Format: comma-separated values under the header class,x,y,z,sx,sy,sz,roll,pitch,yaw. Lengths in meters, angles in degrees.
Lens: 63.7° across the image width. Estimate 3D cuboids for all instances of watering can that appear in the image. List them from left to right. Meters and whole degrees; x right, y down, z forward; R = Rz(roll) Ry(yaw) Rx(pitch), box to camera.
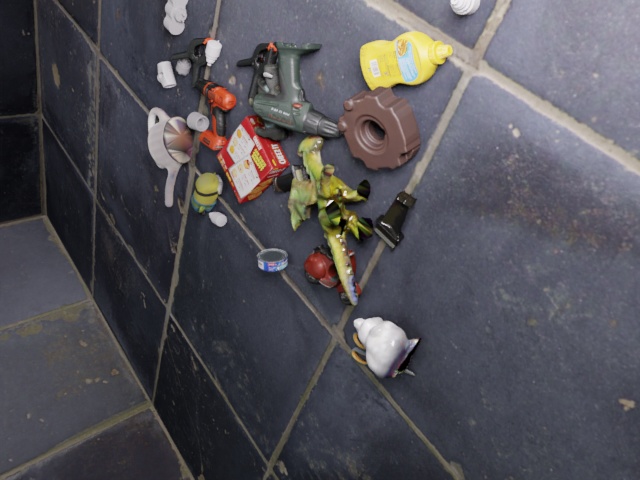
class,x,y,z,sx,sy,sz,roll,pitch,yaw
watering can,-0.514,-0.288,1.772,0.105,0.345,0.224,-17,10,-39

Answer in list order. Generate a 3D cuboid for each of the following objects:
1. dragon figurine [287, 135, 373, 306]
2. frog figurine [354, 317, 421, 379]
class,x,y,z,sx,sy,sz,roll,pitch,yaw
dragon figurine,0.004,-0.062,1.231,0.122,0.409,0.243,-4,5,-33
frog figurine,0.133,0.235,1.187,0.161,0.134,0.124,32,52,26
